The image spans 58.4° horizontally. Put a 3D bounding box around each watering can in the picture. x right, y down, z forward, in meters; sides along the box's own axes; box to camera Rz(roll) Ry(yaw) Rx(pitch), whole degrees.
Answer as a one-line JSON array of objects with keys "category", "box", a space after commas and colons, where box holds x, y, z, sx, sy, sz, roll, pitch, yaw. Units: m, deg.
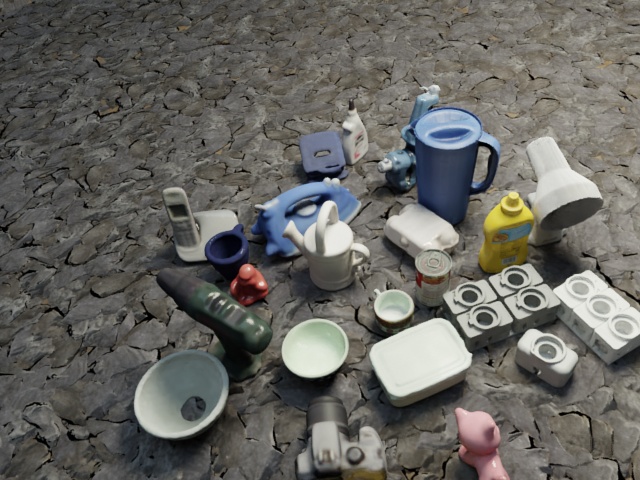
[{"category": "watering can", "box": [0.010, 0.006, 1.139, 0.172, 0.194, 0.101, -5, 48, 5]}]

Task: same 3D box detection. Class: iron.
[{"category": "iron", "box": [-0.026, -0.071, 1.248, 0.258, 0.142, 0.118, -27, 50, -15]}]

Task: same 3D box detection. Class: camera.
[{"category": "camera", "box": [0.029, 0.319, 0.921, 0.143, 0.101, 0.136, -8, 48, 2]}]

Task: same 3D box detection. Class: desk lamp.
[{"category": "desk lamp", "box": [0.452, -0.083, 1.137, 0.118, 0.214, 0.203, -13, 48, -2]}]

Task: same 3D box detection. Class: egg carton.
[{"category": "egg carton", "box": [0.211, -0.011, 1.207, 0.107, 0.069, 0.150, -36, 53, -22]}]

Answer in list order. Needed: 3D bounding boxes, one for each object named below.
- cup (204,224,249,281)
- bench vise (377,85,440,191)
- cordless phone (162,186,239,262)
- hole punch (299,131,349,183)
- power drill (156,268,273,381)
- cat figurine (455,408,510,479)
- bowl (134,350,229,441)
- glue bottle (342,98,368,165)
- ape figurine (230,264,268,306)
[{"category": "cup", "box": [-0.184, 0.032, 1.212, 0.091, 0.095, 0.118, 9, 51, 17]}, {"category": "bench vise", "box": [0.224, -0.226, 1.294, 0.121, 0.220, 0.208, 23, 56, 27]}, {"category": "cordless phone", "box": [-0.254, -0.042, 1.228, 0.147, 0.185, 0.094, -10, 48, 0]}, {"category": "hole punch", "box": [0.009, -0.201, 1.392, 0.108, 0.091, 0.101, -12, 48, -2]}, {"category": "power drill", "box": [-0.179, 0.157, 1.024, 0.228, 0.209, 0.076, 21, 55, 25]}, {"category": "cat figurine", "box": [0.252, 0.321, 0.874, 0.067, 0.118, 0.127, -15, 48, -4]}, {"category": "bowl", "box": [-0.235, 0.284, 1.010, 0.167, 0.075, 0.167, -4, 48, 5]}, {"category": "glue bottle", "box": [0.081, -0.268, 1.386, 0.037, 0.173, 0.078, 25, 57, 27]}, {"category": "ape figurine", "box": [-0.144, 0.085, 1.161, 0.077, 0.092, 0.076, 11, 51, 18]}]
